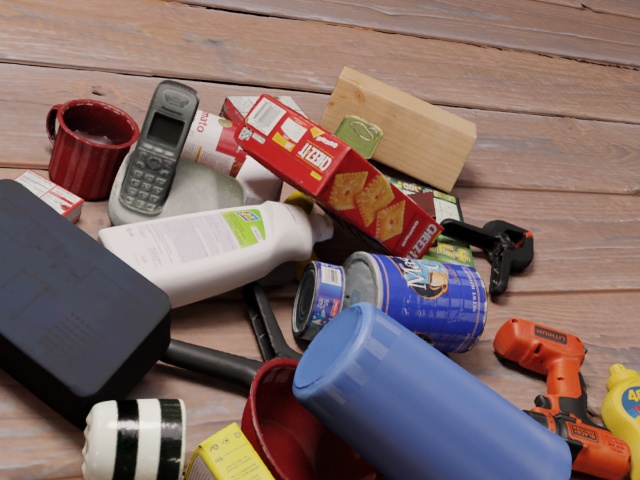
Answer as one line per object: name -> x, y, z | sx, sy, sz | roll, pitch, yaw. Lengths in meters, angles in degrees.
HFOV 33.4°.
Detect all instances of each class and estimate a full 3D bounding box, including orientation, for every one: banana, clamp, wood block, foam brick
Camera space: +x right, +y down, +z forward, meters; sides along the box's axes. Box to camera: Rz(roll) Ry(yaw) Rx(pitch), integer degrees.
banana -> -0.022, -0.003, 1.271 | 0.069, 0.037, 0.198 | 28, 29, -32
clamp -> -0.053, 0.134, 1.055 | 0.210, 0.036, 0.164 | 42, 39, 20
wood block -> 0.108, -0.156, 1.500 | 0.206, 0.090, 0.090 | 24, 21, -1
clamp -> 0.236, 0.019, 1.396 | 0.171, 0.039, 0.120 | -4, 59, -45
foam brick -> 0.106, -0.023, 1.337 | 0.078, 0.051, 0.053 | -4, 40, 3

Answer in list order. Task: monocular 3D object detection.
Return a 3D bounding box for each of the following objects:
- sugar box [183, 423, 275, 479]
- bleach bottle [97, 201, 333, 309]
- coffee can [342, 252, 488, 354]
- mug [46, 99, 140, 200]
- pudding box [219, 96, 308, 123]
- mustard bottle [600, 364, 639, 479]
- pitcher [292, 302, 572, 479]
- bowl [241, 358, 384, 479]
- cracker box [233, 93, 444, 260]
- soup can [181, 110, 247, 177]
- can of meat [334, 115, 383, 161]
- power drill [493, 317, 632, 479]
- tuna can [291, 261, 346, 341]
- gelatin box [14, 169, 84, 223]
sugar box -> -0.041, 0.240, 0.839 | 0.048, 0.093, 0.176 | -28, 67, -31
bleach bottle -> -0.099, 0.014, 1.113 | 0.250, 0.068, 0.103 | -12, 51, -25
coffee can -> 0.099, 0.071, 1.181 | 0.140, 0.103, 0.103 | 7, 37, -26
mug -> -0.268, -0.107, 1.209 | 0.117, 0.082, 0.093 | 36, 35, 16
pudding box -> -0.067, -0.156, 1.448 | 0.113, 0.039, 0.090 | -7, 45, -36
mustard bottle -> 0.368, 0.213, 1.198 | 0.096, 0.058, 0.191 | 10, 36, -20
pitcher -> 0.094, 0.165, 0.969 | 0.242, 0.149, 0.144 | 39, 44, -14
bowl -> -0.018, 0.188, 0.955 | 0.162, 0.055, 0.162 | 36, 31, -26
cracker box -> 0.021, -0.063, 1.215 | 0.164, 0.072, 0.213 | 36, 0, 42
soup can -> -0.128, -0.119, 1.330 | 0.102, 0.069, 0.068 | 19, 34, -8
can of meat -> 0.035, -0.103, 1.397 | 0.057, 0.084, 0.102 | 26, 34, 1
power drill -> 0.242, 0.171, 1.178 | 0.184, 0.057, 0.187 | 20, 36, -15
tuna can -> -0.002, 0.066, 1.138 | 0.033, 0.086, 0.086 | 14, 35, -14
gelatin box -> -0.304, -0.032, 1.130 | 0.073, 0.030, 0.089 | 28, 33, 7
